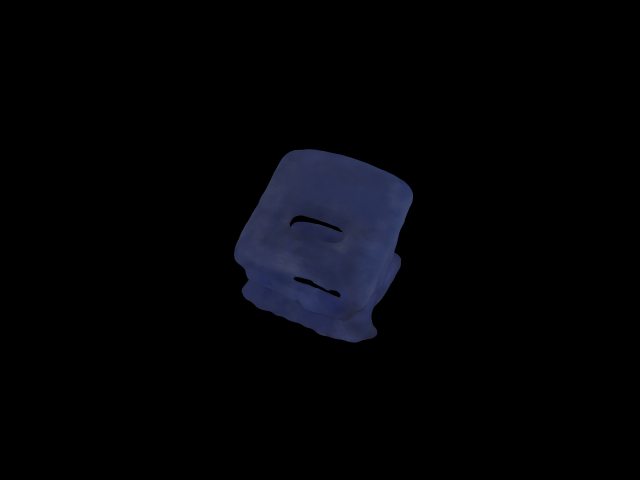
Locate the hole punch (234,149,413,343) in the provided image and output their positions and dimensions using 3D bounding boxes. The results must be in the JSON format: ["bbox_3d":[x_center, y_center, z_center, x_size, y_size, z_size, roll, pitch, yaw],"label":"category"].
[{"bbox_3d":[0.004,0.001,0.400,0.108,0.091,0.101,19,46,19],"label":"hole punch"}]
